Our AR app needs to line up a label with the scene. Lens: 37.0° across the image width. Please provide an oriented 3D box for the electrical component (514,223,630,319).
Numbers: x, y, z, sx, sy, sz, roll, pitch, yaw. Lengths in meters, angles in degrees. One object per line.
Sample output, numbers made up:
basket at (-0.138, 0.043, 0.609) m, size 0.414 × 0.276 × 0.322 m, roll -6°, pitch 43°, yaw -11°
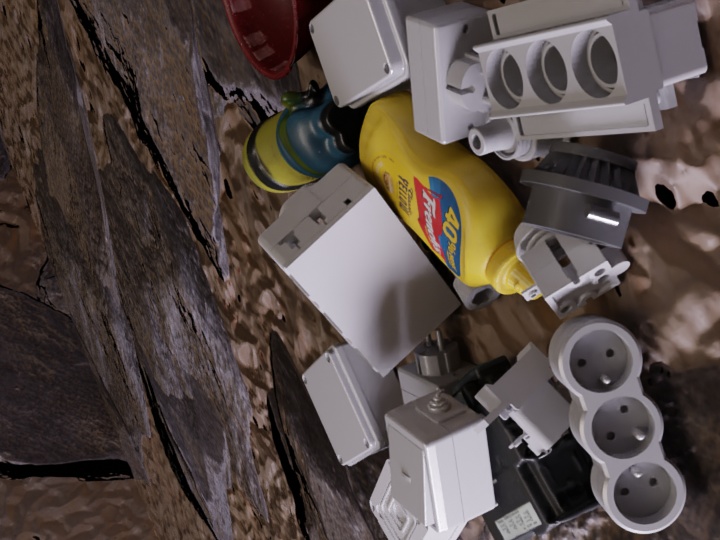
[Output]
electrical component at (0.128, -0.008, 0.683) m, size 0.048 × 0.066 × 0.055 m, roll 42°, pitch -162°, yaw -55°

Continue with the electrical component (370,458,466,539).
electrical component at (0.059, 0.217, 1.007) m, size 0.078 × 0.057 × 0.113 m, roll 57°, pitch 154°, yaw 26°

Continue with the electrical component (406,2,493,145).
electrical component at (0.072, -0.127, 0.717) m, size 0.076 × 0.047 × 0.083 m, roll 37°, pitch 140°, yaw 52°

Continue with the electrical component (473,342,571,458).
electrical component at (0.121, 0.092, 0.748) m, size 0.064 × 0.081 × 0.042 m, roll 46°, pitch 165°, yaw 9°

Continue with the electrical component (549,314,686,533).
electrical component at (0.162, 0.095, 0.698) m, size 0.073 × 0.052 × 0.138 m, roll -85°, pitch -24°, yaw -87°

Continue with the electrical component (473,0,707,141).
electrical component at (0.125, -0.116, 0.592) m, size 0.121 × 0.063 × 0.078 m, roll 9°, pitch 117°, yaw 64°

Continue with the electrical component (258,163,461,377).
electrical component at (0.000, 0.000, 0.848) m, size 0.150 × 0.089 × 0.062 m, roll 51°, pitch 175°, yaw -40°

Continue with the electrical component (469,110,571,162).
electrical component at (0.098, -0.088, 0.673) m, size 0.048 × 0.062 × 0.048 m, roll 46°, pitch 147°, yaw 42°

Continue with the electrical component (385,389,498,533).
electrical component at (0.056, 0.137, 0.802) m, size 0.062 × 0.061 × 0.096 m, roll 29°, pitch 134°, yaw 57°

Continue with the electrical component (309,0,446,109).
electrical component at (0.015, -0.171, 0.794) m, size 0.113 × 0.057 × 0.078 m, roll -14°, pitch 96°, yaw 66°

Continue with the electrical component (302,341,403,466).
electrical component at (-0.001, 0.129, 1.069) m, size 0.108 × 0.056 × 0.108 m, roll 65°, pitch 156°, yaw 11°

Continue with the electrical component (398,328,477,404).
electrical component at (0.066, 0.082, 0.897) m, size 0.066 × 0.047 × 0.076 m, roll 19°, pitch 123°, yaw 60°
